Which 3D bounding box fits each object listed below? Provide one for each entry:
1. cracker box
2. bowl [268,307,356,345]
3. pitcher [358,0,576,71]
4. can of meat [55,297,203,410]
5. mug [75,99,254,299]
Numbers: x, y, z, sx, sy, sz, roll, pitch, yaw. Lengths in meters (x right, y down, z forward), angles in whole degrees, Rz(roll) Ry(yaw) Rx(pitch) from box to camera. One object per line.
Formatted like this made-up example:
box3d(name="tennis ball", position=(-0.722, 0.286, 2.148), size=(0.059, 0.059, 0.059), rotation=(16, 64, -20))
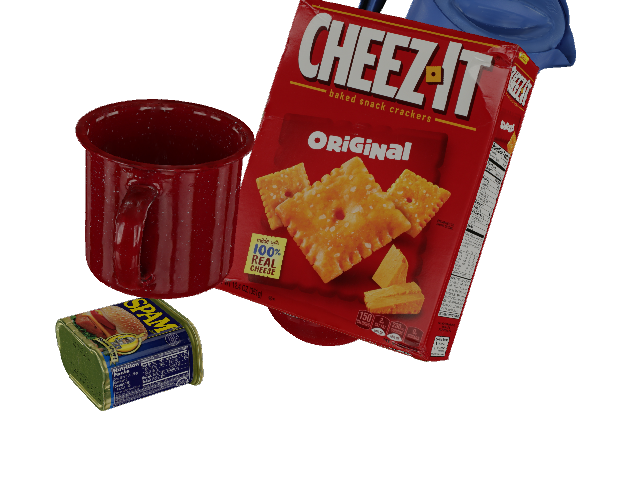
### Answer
box3d(name="cracker box", position=(0.035, -0.043, 0.730), size=(0.164, 0.214, 0.072), rotation=(18, 2, 22))
box3d(name="bowl", position=(0.008, 0.069, 1.177), size=(0.162, 0.055, 0.162), rotation=(1, 28, -1))
box3d(name="pitcher", position=(0.107, -0.146, 0.980), size=(0.144, 0.149, 0.243), rotation=(-7, -32, -25))
box3d(name="can of meat", position=(-0.156, 0.088, 0.859), size=(0.083, 0.057, 0.102), rotation=(-15, 26, -31))
box3d(name="mug", position=(-0.086, -0.016, 0.565), size=(0.093, 0.081, 0.117), rotation=(8, 28, 1))
